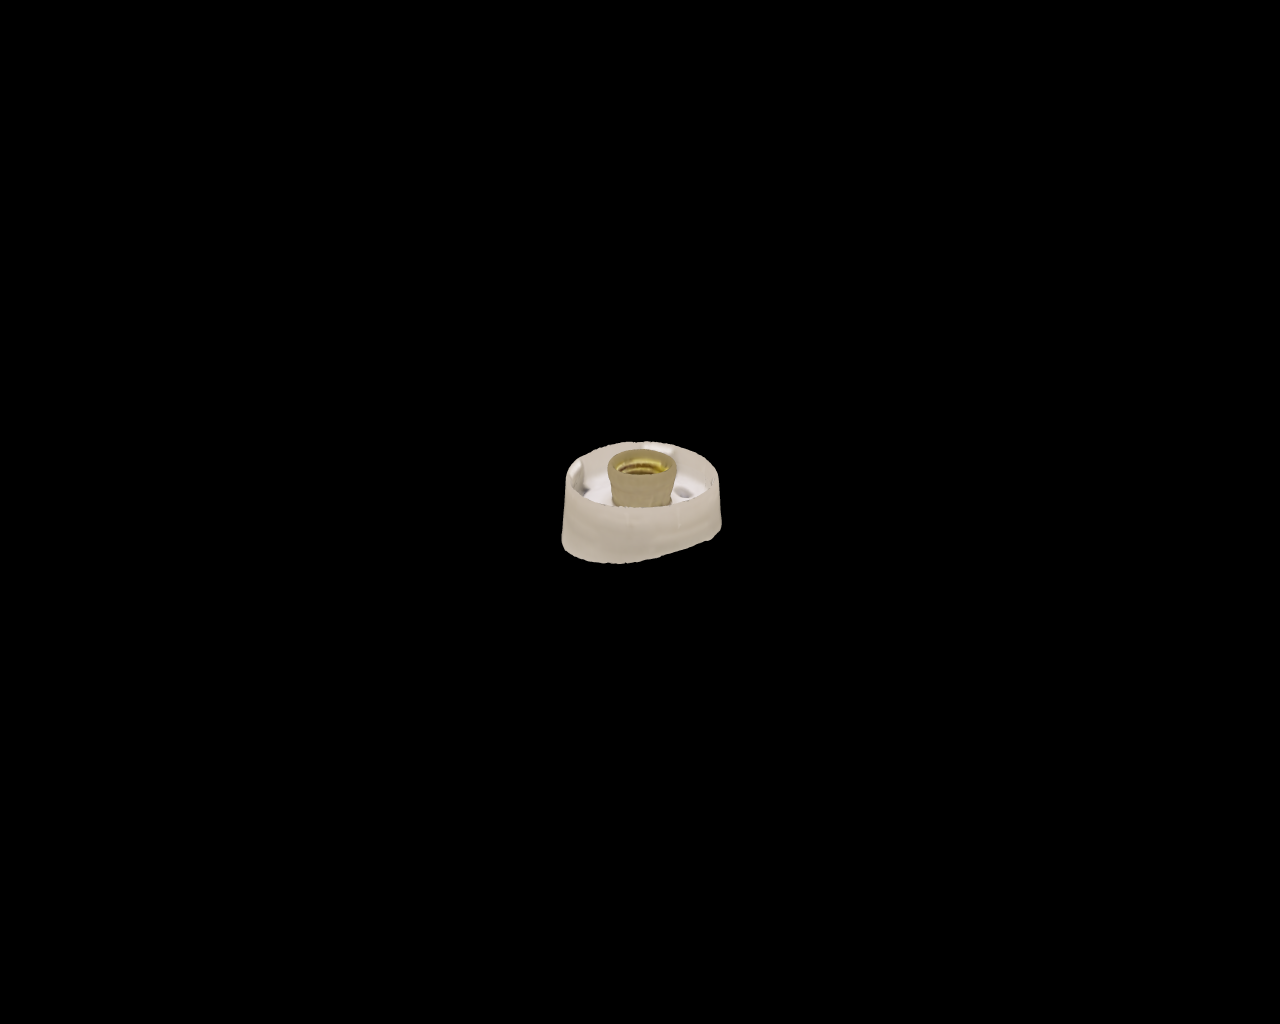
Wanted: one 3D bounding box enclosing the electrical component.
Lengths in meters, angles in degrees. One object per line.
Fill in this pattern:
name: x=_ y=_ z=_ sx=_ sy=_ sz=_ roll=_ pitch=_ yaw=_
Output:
electrical component: x=0.001 y=-0.003 z=0.650 sx=0.099 sy=0.064 sz=0.099 roll=0 pitch=29 yaw=0
